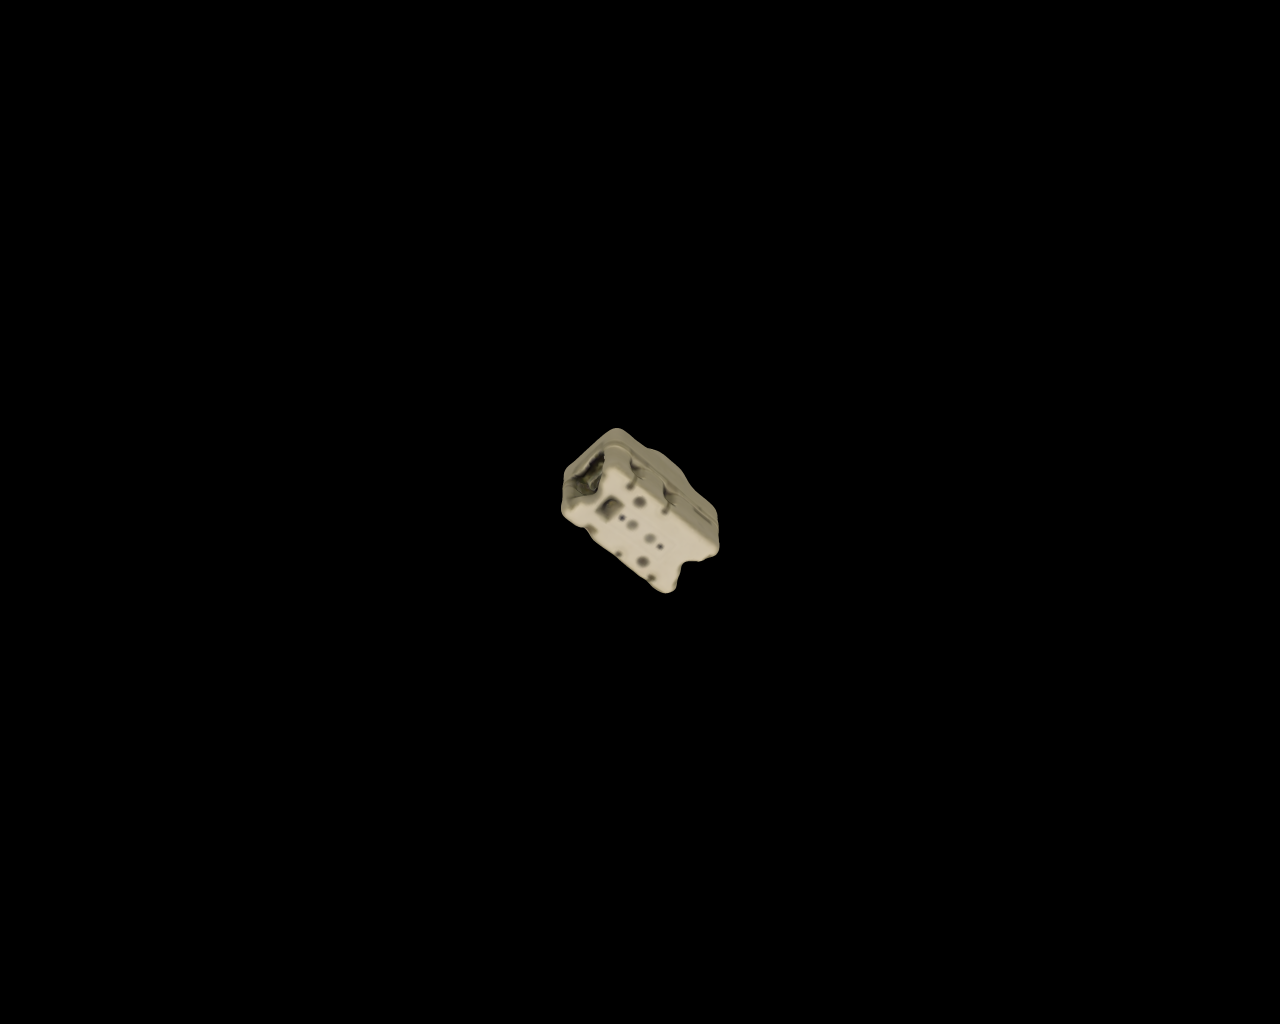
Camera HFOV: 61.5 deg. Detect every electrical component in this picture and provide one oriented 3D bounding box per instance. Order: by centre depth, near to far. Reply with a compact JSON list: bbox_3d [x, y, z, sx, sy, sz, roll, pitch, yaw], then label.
[{"bbox_3d":[0.001,-0.003,0.650,0.089,0.050,0.056,39,24,-22],"label":"electrical component"}]
